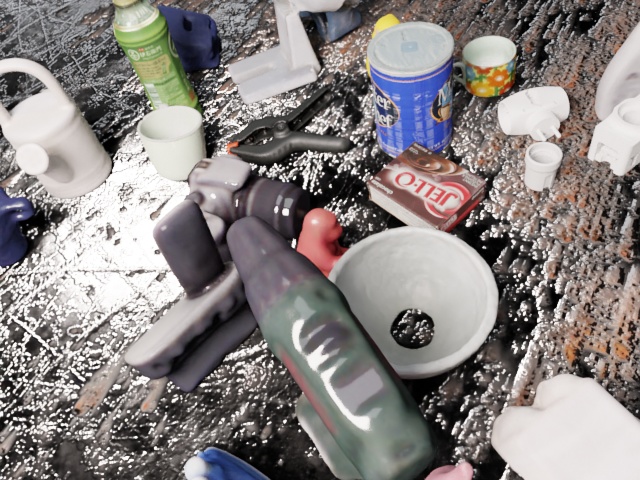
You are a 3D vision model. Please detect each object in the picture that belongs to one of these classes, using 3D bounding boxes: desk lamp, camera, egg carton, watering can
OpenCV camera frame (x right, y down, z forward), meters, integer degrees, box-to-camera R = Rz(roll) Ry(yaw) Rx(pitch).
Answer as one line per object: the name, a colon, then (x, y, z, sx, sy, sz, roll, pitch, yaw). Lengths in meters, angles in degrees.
desk lamp: (-0.054, -0.336, 0.835, 0.203, 0.214, 0.117, -23, 51, -7)
camera: (-0.091, -0.036, 0.677, 0.136, 0.101, 0.143, 11, 55, 20)
egg carton: (0.219, 0.183, 0.459, 0.107, 0.069, 0.150, -32, 53, -14)
watering can: (-0.365, -0.150, 0.764, 0.101, 0.194, 0.172, -34, 53, -15)

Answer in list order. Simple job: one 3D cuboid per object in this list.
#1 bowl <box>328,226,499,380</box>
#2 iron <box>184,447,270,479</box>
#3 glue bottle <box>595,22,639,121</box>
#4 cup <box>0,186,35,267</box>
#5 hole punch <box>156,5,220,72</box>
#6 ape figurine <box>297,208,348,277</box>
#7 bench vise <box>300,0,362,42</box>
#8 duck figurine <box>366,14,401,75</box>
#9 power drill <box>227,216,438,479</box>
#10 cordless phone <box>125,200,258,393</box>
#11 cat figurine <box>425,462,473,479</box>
bowl: (0.090, 0.072, 0.571, 0.167, 0.075, 0.167, -6, 51, 7)
iron: (-0.054, 0.243, 0.421, 0.119, 0.142, 0.257, -30, 52, -12)
glue bottle: (0.381, -0.219, 0.677, 0.078, 0.173, 0.037, -4, 51, 9)
cup: (-0.405, -0.014, 0.729, 0.117, 0.095, 0.091, -12, 51, 3)
hole punch: (-0.222, -0.342, 0.954, 0.101, 0.091, 0.108, -12, 51, 2)
ape figurine: (0.006, 0.002, 0.632, 0.076, 0.092, 0.077, -15, 51, 0)
bench vise: (-0.007, -0.446, 0.909, 0.206, 0.220, 0.122, 22, 59, 26)
duck figurine: (0.105, -0.293, 0.850, 0.077, 0.086, 0.104, 6, 54, 17)
power drill: (0.007, 0.109, 0.471, 0.076, 0.209, 0.229, -32, 53, -14)
cordless phone: (-0.145, 0.052, 0.564, 0.093, 0.185, 0.148, 27, 62, 29)
cat figurine: (0.066, 0.211, 0.437, 0.128, 0.118, 0.067, -28, 52, -10)
